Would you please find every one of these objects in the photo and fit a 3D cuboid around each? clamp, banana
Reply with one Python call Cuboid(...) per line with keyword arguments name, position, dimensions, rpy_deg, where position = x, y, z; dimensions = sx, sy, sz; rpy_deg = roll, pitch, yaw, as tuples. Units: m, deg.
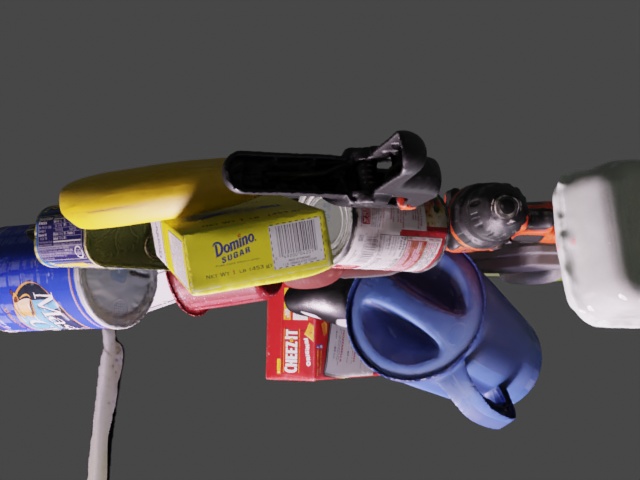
Cuboid(name="clamp", position=(0.035, -0.040, 0.649), dimensions=(0.120, 0.039, 0.171), rpy_deg=(1, 180, 32))
Cuboid(name="banana", position=(-0.116, -0.032, 0.713), dimensions=(0.198, 0.037, 0.069), rpy_deg=(-5, -167, 41))

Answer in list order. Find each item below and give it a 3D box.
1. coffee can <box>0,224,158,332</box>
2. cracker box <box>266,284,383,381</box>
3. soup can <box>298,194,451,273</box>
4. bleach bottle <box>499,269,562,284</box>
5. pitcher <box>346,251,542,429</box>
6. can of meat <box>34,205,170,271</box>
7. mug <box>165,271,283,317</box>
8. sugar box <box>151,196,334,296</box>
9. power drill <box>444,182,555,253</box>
Cuboid(name="coffee can", position=(-0.235, 0.033, 0.982), dimensions=(0.141, 0.103, 0.102), rpy_deg=(-5, 174, 32))
Cuboid(name="cracker box", position=(0.017, 0.080, 1.251), dimensions=(0.072, 0.164, 0.213), rpy_deg=(-2, 175, 28))
Cuboid(name="soup can", position=(0.039, -0.011, 0.798), dimensions=(0.102, 0.068, 0.069), rpy_deg=(4, 172, -42))
Cuboid(name="bleach bottle", position=(0.316, 0.009, 1.149), dimensions=(0.250, 0.068, 0.103), rpy_deg=(-2, 175, -28))
Cuboid(name="pitcher", position=(0.136, 0.102, 1.029), dimensions=(0.145, 0.149, 0.242), rpy_deg=(9, 167, 30))
Cuboid(name="can of meat", position=(-0.171, -0.003, 0.874), dimensions=(0.101, 0.057, 0.084), rpy_deg=(4, 174, -44))
Cuboid(name="mug", position=(-0.089, 0.012, 0.968), dimensions=(0.082, 0.093, 0.117), rpy_deg=(-9, 136, 23))
Cuboid(name="sugar box", position=(-0.060, -0.004, 0.734), dimensions=(0.093, 0.048, 0.176), rpy_deg=(-10, -168, -15))
Cuboid(name="power drill", position=(0.190, -0.018, 0.843), dimensions=(0.187, 0.057, 0.184), rpy_deg=(1, 178, -5))
